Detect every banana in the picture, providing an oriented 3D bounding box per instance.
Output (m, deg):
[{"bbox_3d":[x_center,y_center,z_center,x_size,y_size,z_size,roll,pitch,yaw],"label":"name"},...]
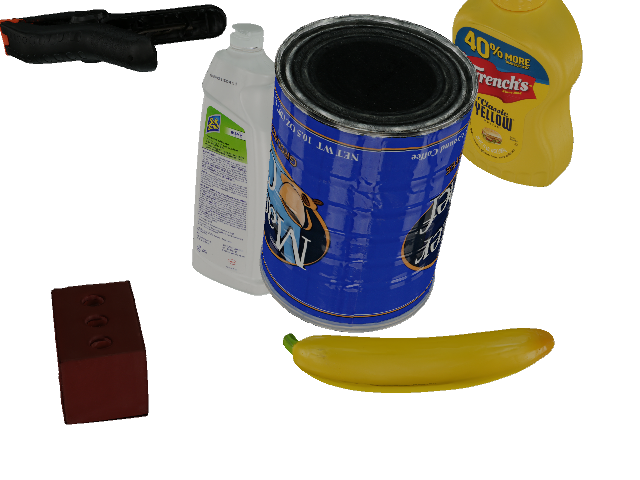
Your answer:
[{"bbox_3d":[0.064,0.080,0.748,0.198,0.037,0.069,0,28,10],"label":"banana"}]

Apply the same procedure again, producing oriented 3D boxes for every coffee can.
[{"bbox_3d":[0.022,-0.034,0.576,0.102,0.140,0.103,4,43,-4],"label":"coffee can"}]

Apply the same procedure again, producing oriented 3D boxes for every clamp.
[{"bbox_3d":[-0.158,-0.154,0.796,0.172,0.039,0.120,11,22,29],"label":"clamp"}]

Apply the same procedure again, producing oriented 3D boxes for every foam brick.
[{"bbox_3d":[-0.140,0.070,0.674,0.053,0.051,0.078,-6,34,-16],"label":"foam brick"}]

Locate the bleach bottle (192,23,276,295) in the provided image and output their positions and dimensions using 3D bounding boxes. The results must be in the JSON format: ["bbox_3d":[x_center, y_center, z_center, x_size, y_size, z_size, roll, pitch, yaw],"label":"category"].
[{"bbox_3d":[-0.070,-0.079,1.022,0.103,0.251,0.067,20,28,28],"label":"bleach bottle"}]

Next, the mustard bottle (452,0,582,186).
[{"bbox_3d":[0.140,-0.128,0.767,0.096,0.191,0.058,33,61,28],"label":"mustard bottle"}]
